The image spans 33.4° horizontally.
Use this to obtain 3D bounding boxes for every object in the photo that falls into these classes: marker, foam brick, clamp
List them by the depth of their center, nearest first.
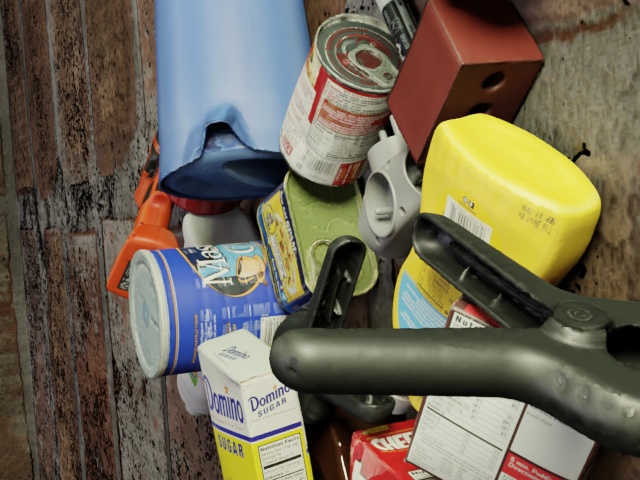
[{"bbox_3d":[0.094,0.048,0.435,0.210,0.164,0.036,20,119,27],"label":"clamp"},{"bbox_3d":[0.078,-0.087,0.588,0.078,0.052,0.051,110,147,-48],"label":"foam brick"},{"bbox_3d":[0.061,-0.112,0.665,0.020,0.020,0.121,116,142,-51],"label":"marker"},{"bbox_3d":[-0.001,0.069,0.720,0.172,0.039,0.120,152,121,-61],"label":"clamp"}]

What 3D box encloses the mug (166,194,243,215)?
[{"bbox_3d":[-0.099,-0.085,0.981,0.082,0.093,0.117,104,-178,-48],"label":"mug"}]

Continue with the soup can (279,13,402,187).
[{"bbox_3d":[0.016,-0.091,0.714,0.102,0.068,0.068,115,143,-51],"label":"soup can"}]

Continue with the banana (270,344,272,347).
[{"bbox_3d":[-0.052,0.172,0.835,0.070,0.037,0.198,-159,67,-70],"label":"banana"}]

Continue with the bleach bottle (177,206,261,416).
[{"bbox_3d":[-0.108,0.087,1.055,0.251,0.068,0.103,107,147,-46],"label":"bleach bottle"}]

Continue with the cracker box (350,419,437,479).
[{"bbox_3d":[0.085,0.220,0.610,0.214,0.072,0.164,-147,55,-63],"label":"cracker box"}]

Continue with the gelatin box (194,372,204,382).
[{"bbox_3d":[-0.069,0.125,0.958,0.089,0.030,0.073,44,149,3],"label":"gelatin box"}]

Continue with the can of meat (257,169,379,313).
[{"bbox_3d":[-0.005,0.001,0.795,0.084,0.057,0.102,145,114,-66],"label":"can of meat"}]

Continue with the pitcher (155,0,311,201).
[{"bbox_3d":[-0.067,-0.155,0.844,0.149,0.144,0.243,-23,70,53],"label":"pitcher"}]

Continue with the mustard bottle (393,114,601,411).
[{"bbox_3d":[0.084,0.034,0.587,0.096,0.058,0.192,42,135,36],"label":"mustard bottle"}]

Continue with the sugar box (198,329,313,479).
[{"bbox_3d":[-0.039,0.159,0.742,0.093,0.048,0.176,23,128,63],"label":"sugar box"}]

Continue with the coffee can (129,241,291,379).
[{"bbox_3d":[-0.075,0.053,0.867,0.103,0.140,0.103,175,90,-67],"label":"coffee can"}]

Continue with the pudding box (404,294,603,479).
[{"bbox_3d":[0.098,0.086,0.538,0.090,0.039,0.114,27,126,20],"label":"pudding box"}]

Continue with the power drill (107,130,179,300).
[{"bbox_3d":[-0.159,-0.043,1.087,0.185,0.057,0.187,120,164,-46],"label":"power drill"}]
